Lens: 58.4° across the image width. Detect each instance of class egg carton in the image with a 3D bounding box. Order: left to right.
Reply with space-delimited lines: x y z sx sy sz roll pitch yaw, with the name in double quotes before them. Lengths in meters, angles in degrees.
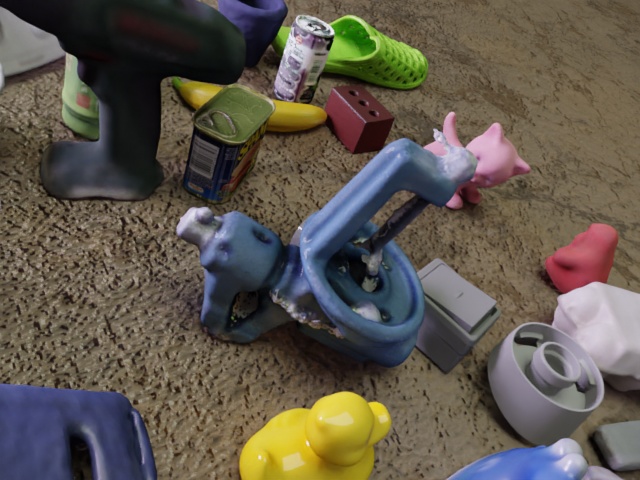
"egg carton" 0.317 0.105 0.589 0.150 0.069 0.107 15 42 -12

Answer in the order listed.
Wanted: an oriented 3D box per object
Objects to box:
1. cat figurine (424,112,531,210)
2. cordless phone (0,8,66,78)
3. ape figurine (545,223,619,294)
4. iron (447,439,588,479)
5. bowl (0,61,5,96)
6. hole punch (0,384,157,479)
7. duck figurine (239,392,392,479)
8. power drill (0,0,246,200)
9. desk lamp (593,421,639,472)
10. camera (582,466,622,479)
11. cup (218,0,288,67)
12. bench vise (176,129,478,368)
"cat figurine" 0.189 -0.104 0.706 0.067 0.117 0.127 -14 54 -36
"cordless phone" -0.320 -0.262 0.568 0.094 0.185 0.148 31 41 7
"ape figurine" 0.306 0.018 0.657 0.078 0.092 0.076 10 43 -16
"iron" 0.111 0.194 0.339 0.118 0.141 0.259 34 42 11
"bowl" -0.358 -0.118 0.483 0.168 0.074 0.167 14 42 -13
"hole punch" -0.142 0.133 0.317 0.101 0.091 0.108 -4 49 -29
"duck figurine" 0.001 0.137 0.387 0.105 0.086 0.077 -4 49 -30
"power drill" -0.185 -0.134 0.484 0.230 0.208 0.075 -2 48 -28
"desk lamp" 0.381 0.150 0.464 0.204 0.213 0.117 3 46 -24
"camera" 0.233 0.240 0.383 0.143 0.101 0.137 22 41 -4
"cup" -0.102 -0.294 0.778 0.092 0.095 0.117 2 46 -24
"bench vise" 0.006 0.010 0.420 0.208 0.219 0.121 5 45 -22
